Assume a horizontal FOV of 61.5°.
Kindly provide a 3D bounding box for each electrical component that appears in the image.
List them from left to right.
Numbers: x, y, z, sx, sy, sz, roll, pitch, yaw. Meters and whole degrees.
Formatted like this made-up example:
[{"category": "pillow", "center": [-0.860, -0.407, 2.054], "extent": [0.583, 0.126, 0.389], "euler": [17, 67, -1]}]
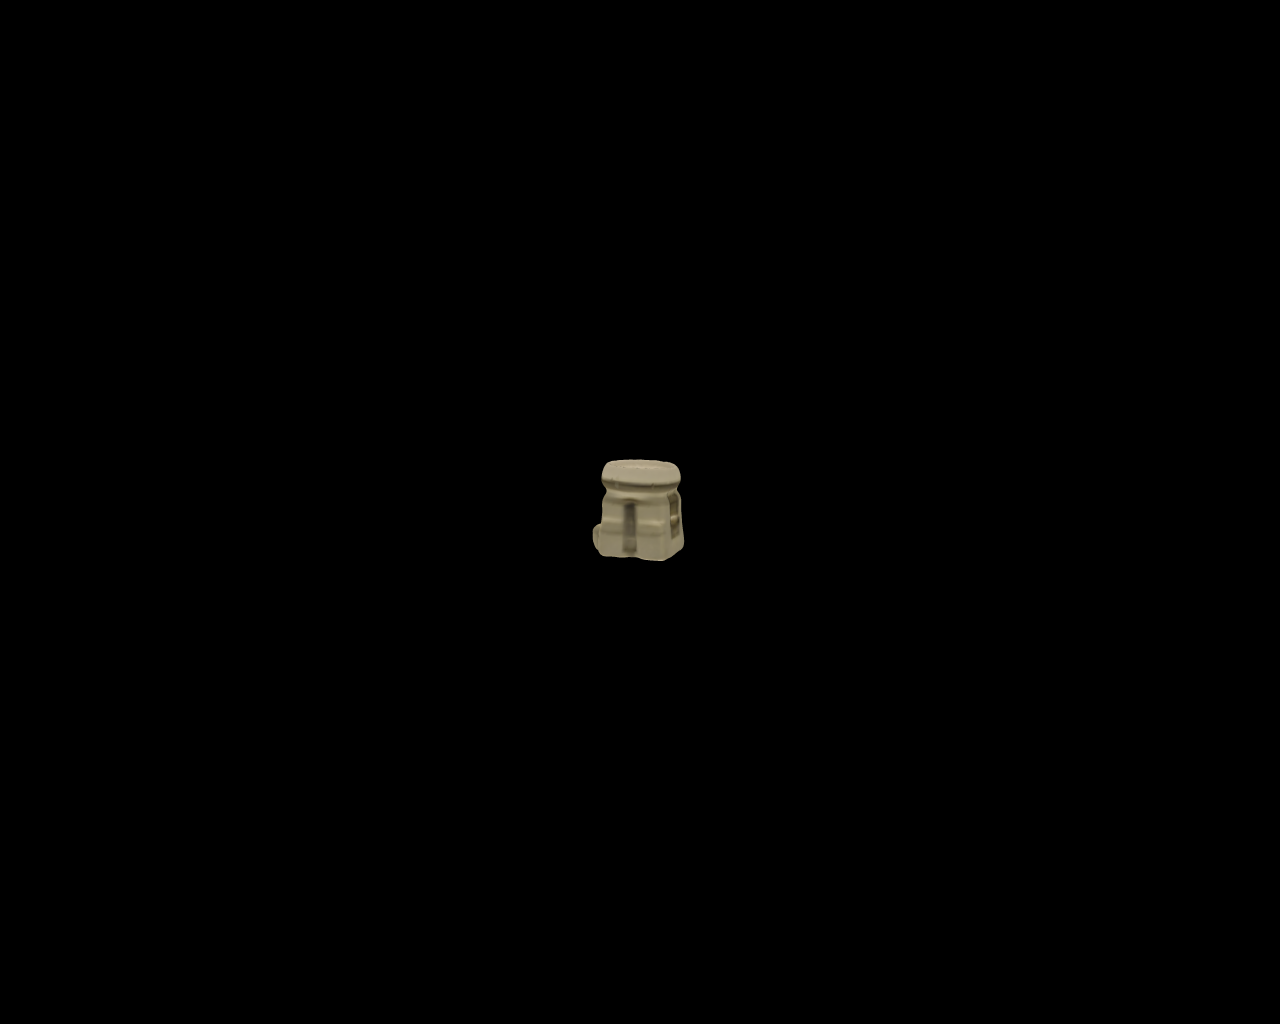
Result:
[{"category": "electrical component", "center": [0.001, -0.003, 0.650], "extent": [0.066, 0.055, 0.048], "euler": [4, 12, 20]}]
